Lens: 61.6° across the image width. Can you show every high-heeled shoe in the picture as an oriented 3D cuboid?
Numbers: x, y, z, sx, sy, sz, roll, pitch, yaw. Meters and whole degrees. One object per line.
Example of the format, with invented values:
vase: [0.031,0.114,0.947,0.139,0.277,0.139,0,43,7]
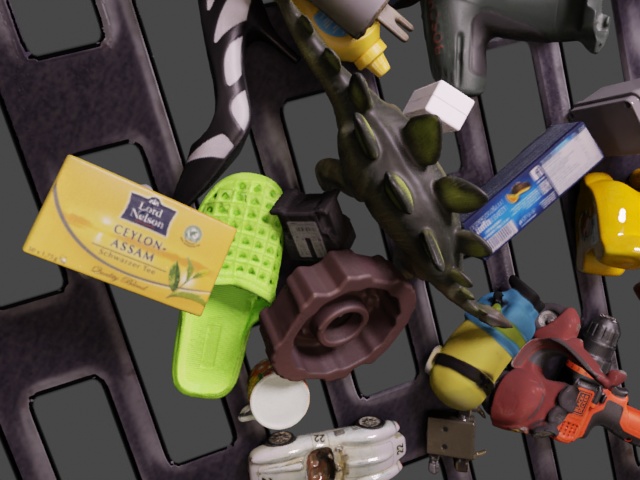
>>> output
high-heeled shoe: [-0.130,-0.164,0.582,0.145,0.086,0.248,35,87,-7]

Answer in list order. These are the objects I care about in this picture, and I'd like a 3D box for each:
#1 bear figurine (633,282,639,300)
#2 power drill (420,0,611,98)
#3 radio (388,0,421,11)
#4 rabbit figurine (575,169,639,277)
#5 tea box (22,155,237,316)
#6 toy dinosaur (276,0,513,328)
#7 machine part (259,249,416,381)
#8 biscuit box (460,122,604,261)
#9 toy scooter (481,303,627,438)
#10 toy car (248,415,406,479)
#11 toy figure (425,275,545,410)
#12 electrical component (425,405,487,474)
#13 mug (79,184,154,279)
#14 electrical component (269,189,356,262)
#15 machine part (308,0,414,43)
bear figurine: [0.509,0.099,0.716,0.132,0.120,0.195,-44,113,-18]
power drill: [0.202,-0.274,0.579,0.208,0.086,0.231,7,107,31]
radio: [0.065,-0.362,0.551,0.073,0.131,0.229,-34,95,-45]
rabbit figurine: [0.422,-0.029,0.679,0.173,0.121,0.162,2,67,14]
tea box: [-0.180,-0.001,0.523,0.169,0.068,0.098,23,82,-22]
toy dinosaur: [0.074,-0.076,0.568,0.105,0.198,0.471,-41,99,-8]
machine part: [0.020,0.087,0.610,0.179,0.056,0.179,-16,135,-17]
biscuit box: [0.251,-0.062,0.673,0.203,0.063,0.059,-40,103,-3]
toy scooter: [0.293,0.175,0.671,0.075,0.135,0.184,33,89,-37]
toy car: [0.011,0.274,0.672,0.202,0.056,0.073,-6,98,-10]
toy figure: [0.207,0.130,0.675,0.082,0.089,0.180,45,90,-6]
electrical component: [0.180,0.257,0.711,0.078,0.045,0.102,-4,96,18]
mug: [-0.228,-0.028,0.581,0.107,0.081,0.109,-26,96,-17]
electrical component: [-0.001,-0.002,0.616,0.075,0.048,0.119,4,132,26]
machine part: [-0.005,-0.276,0.515,0.243,0.079,0.079,36,89,-9]
